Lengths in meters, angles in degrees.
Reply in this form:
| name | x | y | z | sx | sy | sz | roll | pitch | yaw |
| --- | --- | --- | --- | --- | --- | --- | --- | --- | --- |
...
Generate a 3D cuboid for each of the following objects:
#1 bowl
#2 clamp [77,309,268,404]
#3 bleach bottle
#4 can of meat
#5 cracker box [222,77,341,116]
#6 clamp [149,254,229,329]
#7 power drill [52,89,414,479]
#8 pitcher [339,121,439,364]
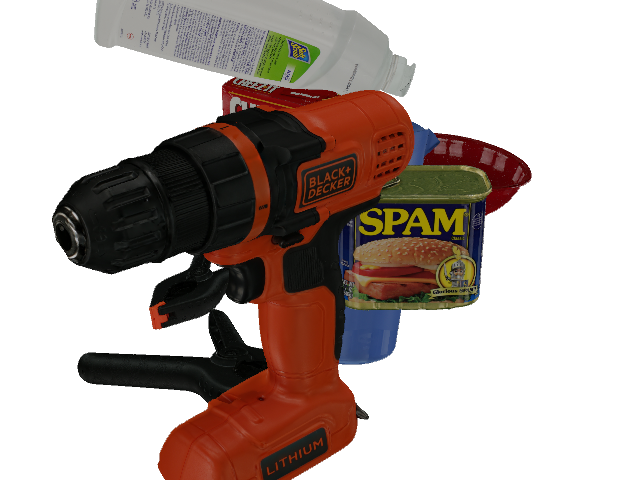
| name | x | y | z | sx | sy | sz | roll | pitch | yaw |
| --- | --- | --- | --- | --- | --- | --- | --- | --- | --- |
| bowl | 0.153 | -0.068 | 1.208 | 0.162 | 0.055 | 0.162 | 8 | 26 | -4 |
| clamp | -0.072 | 0.105 | 0.888 | 0.210 | 0.036 | 0.164 | 12 | 20 | 31 |
| bleach bottle | -0.049 | -0.163 | 0.850 | 0.250 | 0.068 | 0.103 | 18 | -29 | -6 |
| can of meat | 0.059 | -0.002 | 0.710 | 0.102 | 0.084 | 0.057 | 0 | 24 | -1 |
| cracker box | -0.038 | -0.092 | 1.338 | 0.164 | 0.214 | 0.072 | 17 | 36 | 24 |
| clamp | -0.124 | 0.049 | 1.215 | 0.120 | 0.039 | 0.171 | 0 | 30 | 29 |
| power drill | -0.035 | 0.032 | 0.489 | 0.184 | 0.188 | 0.057 | -21 | 39 | -38 |
| pitcher | 0.021 | -0.006 | 1.057 | 0.149 | 0.243 | 0.144 | 11 | 16 | 23 |
